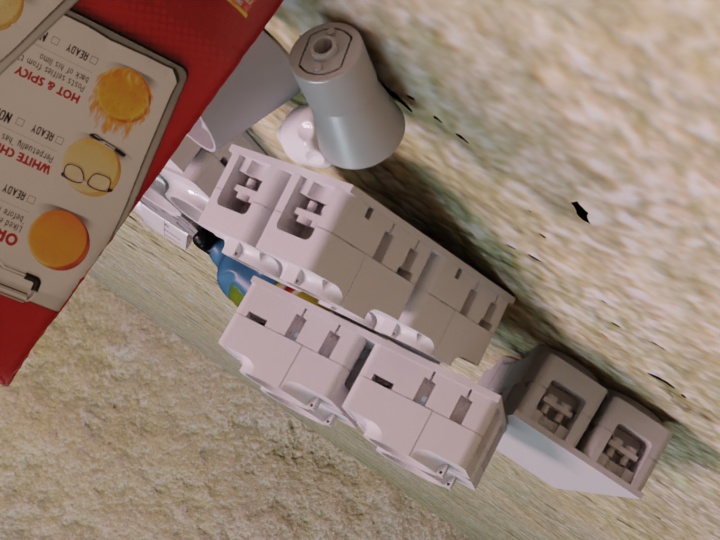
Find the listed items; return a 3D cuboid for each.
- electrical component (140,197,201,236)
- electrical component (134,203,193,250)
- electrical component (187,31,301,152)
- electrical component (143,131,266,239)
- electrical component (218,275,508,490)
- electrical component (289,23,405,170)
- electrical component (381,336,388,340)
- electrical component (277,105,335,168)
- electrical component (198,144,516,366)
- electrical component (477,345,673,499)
[{"bbox_3d":[-0.149,-0.068,0.892,0.080,0.051,0.080,32,168,8],"label":"electrical component"},{"bbox_3d":[-0.167,-0.059,0.977,0.056,0.050,0.089,34,168,-4],"label":"electrical component"},{"bbox_3d":[-0.089,-0.114,0.585,0.099,0.064,0.099,45,169,11],"label":"electrical component"},{"bbox_3d":[-0.139,-0.094,0.742,0.105,0.060,0.186,24,165,37],"label":"electrical component"},{"bbox_3d":[0.003,0.084,0.744,0.186,0.060,0.105,25,167,17],"label":"electrical component"},{"bbox_3d":[-0.008,-0.083,0.500,0.044,0.044,0.065,26,162,29],"label":"electrical component"},{"bbox_3d":[-0.003,0.040,0.939,0.055,0.055,0.047,28,163,24],"label":"electrical component"},{"bbox_3d":[-0.029,-0.075,0.598,0.035,0.035,0.061,40,168,-27],"label":"electrical component"},{"bbox_3d":[0.000,-0.001,0.672,0.105,0.060,0.186,22,174,42],"label":"electrical component"},{"bbox_3d":[0.151,0.117,0.827,0.105,0.060,0.186,34,168,-2],"label":"electrical component"}]
